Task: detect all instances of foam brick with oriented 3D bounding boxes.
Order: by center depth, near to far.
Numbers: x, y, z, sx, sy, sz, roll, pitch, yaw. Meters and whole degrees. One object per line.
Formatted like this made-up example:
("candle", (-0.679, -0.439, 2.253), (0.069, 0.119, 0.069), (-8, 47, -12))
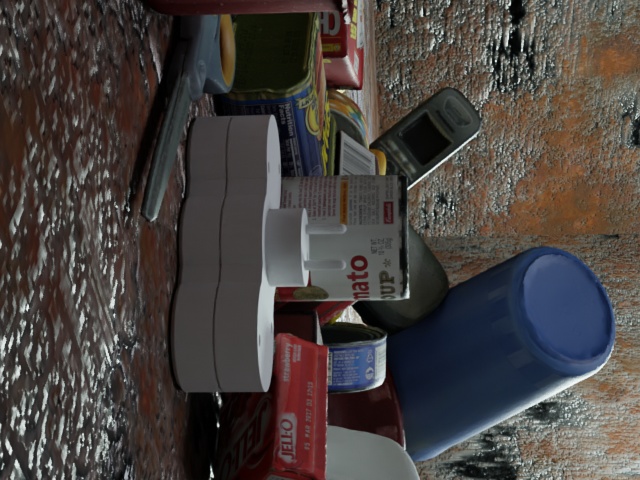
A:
("foam brick", (-0.024, 0.078, 0.620), (0.078, 0.051, 0.053), (81, 8, -63))

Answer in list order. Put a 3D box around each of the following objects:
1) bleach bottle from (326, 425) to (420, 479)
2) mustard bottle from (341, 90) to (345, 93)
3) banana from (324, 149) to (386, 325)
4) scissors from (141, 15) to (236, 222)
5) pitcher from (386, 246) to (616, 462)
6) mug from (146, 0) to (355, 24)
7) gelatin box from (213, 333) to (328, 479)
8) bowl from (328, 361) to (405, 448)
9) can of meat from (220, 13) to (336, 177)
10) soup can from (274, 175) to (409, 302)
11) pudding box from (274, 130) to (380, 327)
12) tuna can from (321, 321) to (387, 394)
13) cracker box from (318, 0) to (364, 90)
("bleach bottle", (-0.006, 0.233, 0.570), (0.102, 0.068, 0.251), (-99, -159, -84))
("mustard bottle", (0.006, -0.179, 0.948), (0.191, 0.058, 0.096), (34, 58, -84))
("banana", (0.017, 0.004, 0.768), (0.070, 0.037, 0.197), (-45, -164, 30))
("scissors", (-0.056, -0.066, 0.483), (0.096, 0.016, 0.201), (81, 10, -56))
("pitcher", (0.141, 0.096, 0.915), (0.243, 0.145, 0.149), (-39, -161, 52))
("mug", (-0.028, -0.139, 0.433), (0.117, 0.081, 0.093), (-84, 171, -52))
("gelatin box", (-0.026, 0.099, 0.522), (0.089, 0.030, 0.073), (127, -26, -48))
("bowl", (0.011, 0.149, 0.823), (0.162, 0.055, 0.162), (36, 48, -57))
("can of meat", (-0.024, -0.079, 0.622), (0.102, 0.057, 0.084), (-86, 170, -48))
("soup can", (-0.004, -0.001, 0.569), (0.068, 0.102, 0.068), (0, 90, -85))
("pudding box", (-0.004, 0.001, 0.668), (0.090, 0.039, 0.113), (-37, -146, 38))
("tuna can", (0.002, 0.077, 0.713), (0.086, 0.086, 0.034), (-44, 135, -83))
("cracker box", (-0.008, -0.220, 0.743), (0.164, 0.072, 0.214), (-3, 93, -84))
